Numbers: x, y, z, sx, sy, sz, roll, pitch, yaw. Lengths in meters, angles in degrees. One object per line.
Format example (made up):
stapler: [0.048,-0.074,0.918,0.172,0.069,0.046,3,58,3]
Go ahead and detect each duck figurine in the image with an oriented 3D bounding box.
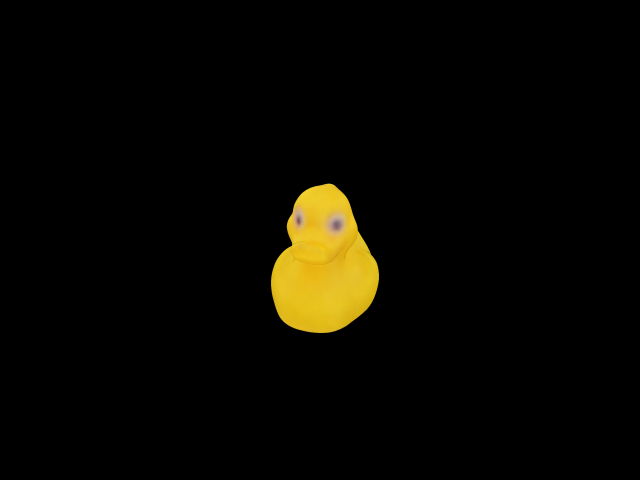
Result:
duck figurine: [0.004,0.001,0.400,0.077,0.086,0.105,8,31,13]
